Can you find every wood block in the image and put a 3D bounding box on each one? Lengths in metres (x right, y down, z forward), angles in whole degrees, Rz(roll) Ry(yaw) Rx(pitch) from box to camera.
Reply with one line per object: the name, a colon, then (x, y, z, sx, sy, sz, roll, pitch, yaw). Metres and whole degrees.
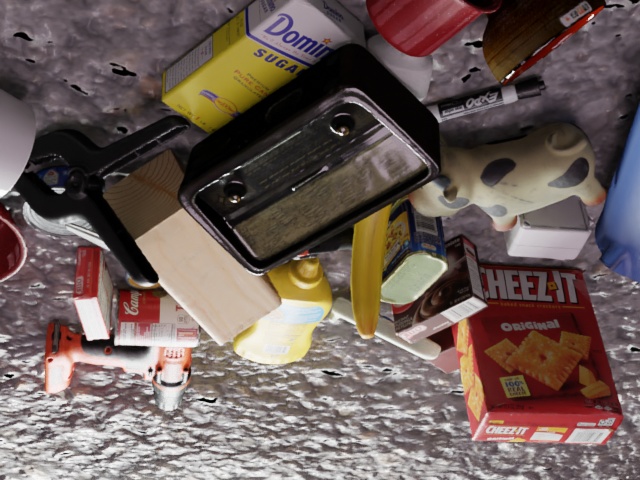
wood block: (-0.134, 0.012, 1.149, 0.090, 0.091, 0.206, -34, 137, 1)

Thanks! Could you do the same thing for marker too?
marker: (0.162, -0.138, 1.055, 0.121, 0.020, 0.020, -14, 141, 13)

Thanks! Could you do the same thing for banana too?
banana: (0.055, 0.004, 1.148, 0.037, 0.069, 0.198, 6, 103, -6)

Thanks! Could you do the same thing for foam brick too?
foam brick: (0.161, 0.119, 1.341, 0.051, 0.078, 0.053, -30, 136, 27)

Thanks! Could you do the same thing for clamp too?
clamp: (-0.008, 0.001, 1.150, 0.120, 0.039, 0.171, -11, -177, -8)
clamp: (-0.226, -0.046, 1.044, 0.210, 0.164, 0.036, 7, -179, 25)

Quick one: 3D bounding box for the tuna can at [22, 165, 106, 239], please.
tuna can: (-0.270, -0.040, 1.133, 0.086, 0.034, 0.086, -2, 142, -2)

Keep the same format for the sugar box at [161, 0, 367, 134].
sugar box: (-0.053, -0.163, 0.982, 0.176, 0.048, 0.093, -30, 136, 32)

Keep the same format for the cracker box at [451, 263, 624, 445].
cracker box: (0.247, 0.129, 1.251, 0.164, 0.213, 0.072, 4, 140, -10)

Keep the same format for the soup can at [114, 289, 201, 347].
soup can: (-0.195, 0.095, 1.287, 0.102, 0.068, 0.069, 3, 142, -10)

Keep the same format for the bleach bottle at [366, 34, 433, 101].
bleach bottle: (0.027, -0.117, 1.036, 0.102, 0.068, 0.251, 14, 137, -22)

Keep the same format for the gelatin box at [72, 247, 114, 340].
gelatin box: (-0.262, 0.062, 1.234, 0.030, 0.073, 0.089, -4, 143, -1)

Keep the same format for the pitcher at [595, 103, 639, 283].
pitcher: (0.372, -0.078, 1.077, 0.145, 0.149, 0.243, 9, 140, 9)

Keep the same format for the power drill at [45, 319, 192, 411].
power drill: (-0.260, 0.164, 1.383, 0.187, 0.057, 0.185, 1, 139, -11)

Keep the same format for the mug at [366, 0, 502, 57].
mug: (0.085, -0.217, 0.899, 0.117, 0.093, 0.082, 47, 132, -9)

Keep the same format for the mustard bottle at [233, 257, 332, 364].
mustard bottle: (-0.038, 0.079, 1.287, 0.096, 0.058, 0.192, 8, 141, -16)

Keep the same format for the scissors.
scissors: (-0.225, 0.022, 1.204, 0.201, 0.016, 0.096, 18, 145, -42)

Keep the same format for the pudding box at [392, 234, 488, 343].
pudding box: (0.136, 0.058, 1.251, 0.114, 0.090, 0.039, -28, 138, 27)

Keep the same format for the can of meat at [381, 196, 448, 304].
can of meat: (0.098, 0.012, 1.191, 0.057, 0.084, 0.102, 16, 138, -22)

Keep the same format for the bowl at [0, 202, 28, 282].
bowl: (-0.392, -0.015, 1.137, 0.162, 0.055, 0.162, -2, 142, -2)
